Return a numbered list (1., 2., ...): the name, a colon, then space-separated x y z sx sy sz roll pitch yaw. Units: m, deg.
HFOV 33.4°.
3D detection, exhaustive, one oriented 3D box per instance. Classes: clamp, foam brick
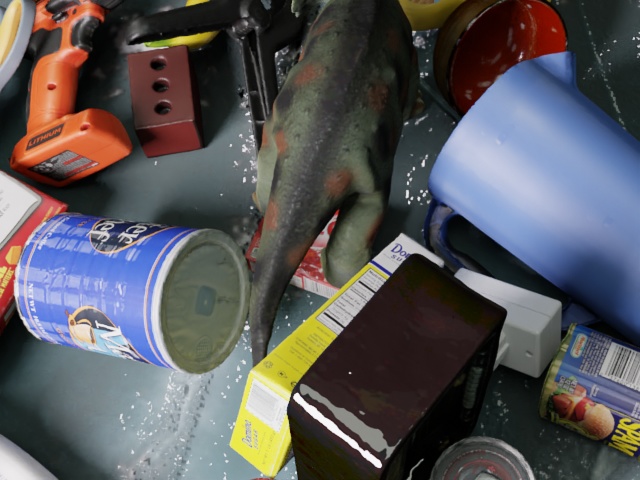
1. clamp: -0.058 -0.175 0.905 0.036 0.164 0.209 -17 34 45
2. foam brick: -0.129 -0.117 0.900 0.053 0.051 0.078 -10 65 0

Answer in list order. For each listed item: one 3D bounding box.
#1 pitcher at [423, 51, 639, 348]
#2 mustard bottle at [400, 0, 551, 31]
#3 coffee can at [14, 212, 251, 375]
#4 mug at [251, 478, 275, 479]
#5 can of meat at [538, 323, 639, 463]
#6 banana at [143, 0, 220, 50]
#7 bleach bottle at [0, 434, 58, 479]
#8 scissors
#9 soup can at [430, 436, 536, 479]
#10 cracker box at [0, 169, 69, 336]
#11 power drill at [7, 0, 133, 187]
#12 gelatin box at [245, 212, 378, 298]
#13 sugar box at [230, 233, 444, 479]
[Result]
1. pitcher: 0.202 -0.006 0.788 0.243 0.149 0.144 42 60 17
2. mustard bottle: 0.099 -0.227 0.926 0.191 0.058 0.096 -3 66 4
3. coffee can: -0.136 0.036 0.779 0.141 0.102 0.102 7 64 32
4. mug: -0.026 0.223 0.719 0.117 0.081 0.093 39 74 20
5. can of meat: 0.201 0.106 0.742 0.084 0.102 0.057 22 68 17
6. banana: -0.107 -0.239 0.950 0.037 0.069 0.197 -25 49 40
7. bleach bottle: -0.233 0.187 0.766 0.102 0.068 0.251 -44 67 -11
8. scissors: -0.293 -0.117 0.910 0.096 0.016 0.202 39 105 48
9. soup can: 0.106 0.177 0.717 0.068 0.102 0.068 -2 66 4
10. cracker box: -0.328 -0.002 0.823 0.213 0.072 0.164 28 69 -4
11. power drill: -0.195 -0.150 0.883 0.185 0.057 0.187 -22 60 34
12. gelatin box: -0.006 0.001 0.847 0.089 0.030 0.073 19 68 12
13. sugar box: 0.013 0.077 0.743 0.048 0.093 0.176 34 48 15
